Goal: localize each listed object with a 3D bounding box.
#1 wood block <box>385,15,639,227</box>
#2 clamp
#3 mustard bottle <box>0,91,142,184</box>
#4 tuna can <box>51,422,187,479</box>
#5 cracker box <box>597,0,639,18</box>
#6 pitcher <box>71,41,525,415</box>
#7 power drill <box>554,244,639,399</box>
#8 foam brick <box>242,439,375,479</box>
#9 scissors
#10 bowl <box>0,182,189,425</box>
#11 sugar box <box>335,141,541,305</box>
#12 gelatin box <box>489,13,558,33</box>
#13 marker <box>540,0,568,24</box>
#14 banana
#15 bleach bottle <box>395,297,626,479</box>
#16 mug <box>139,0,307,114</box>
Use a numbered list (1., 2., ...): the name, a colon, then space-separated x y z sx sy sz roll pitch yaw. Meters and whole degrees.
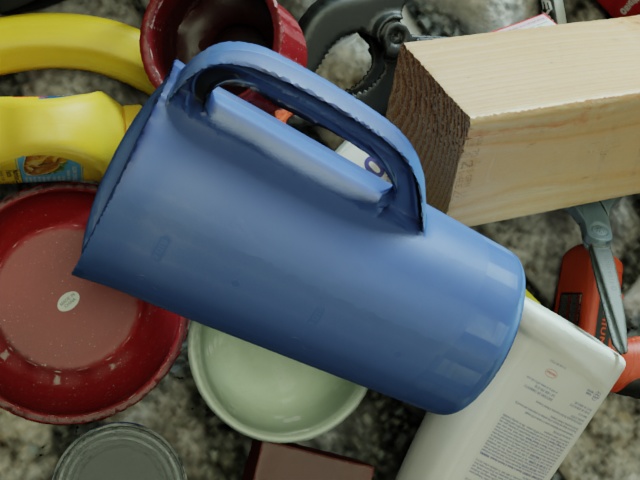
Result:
1. wood block: 0.155 -0.081 0.704 0.205 0.090 0.091 -11 43 -23
2. clamp: 0.056 -0.139 0.750 0.210 0.036 0.164 -43 112 -5
3. mustard bottle: -0.186 -0.062 0.667 0.191 0.096 0.058 -3 82 -12
4. tuna can: -0.129 0.160 0.685 0.086 0.034 0.086 1 83 -12
5. cracker box: 0.321 -0.186 0.799 0.164 0.072 0.213 -44 93 -17
6. pitcher: -0.004 0.001 0.607 0.242 0.149 0.145 25 83 -12
7. power drill: 0.265 0.057 0.768 0.187 0.057 0.184 12 82 -10
8. foam brick: -0.011 0.163 0.701 0.078 0.051 0.053 17 81 -10
9. scissors: 0.172 -0.013 0.732 0.096 0.016 0.201 17 49 5
10. bowl: -0.161 0.038 0.682 0.162 0.055 0.162 1 84 -12
11. sugar box: 0.056 0.018 0.735 0.176 0.048 0.093 44 77 -5
12. gelatin box: 0.127 -0.110 0.752 0.089 0.073 0.030 -22 46 -14
13. marker: 0.175 -0.166 0.796 0.020 0.020 0.121 -6 84 -13
14. banana: -0.171 -0.117 0.707 0.197 0.037 0.069 8 81 -11
15. bleach bottle: 0.090 0.158 0.692 0.102 0.068 0.251 29 96 -27
16. mug: -0.064 -0.131 0.685 0.093 0.081 0.117 -43 79 11
